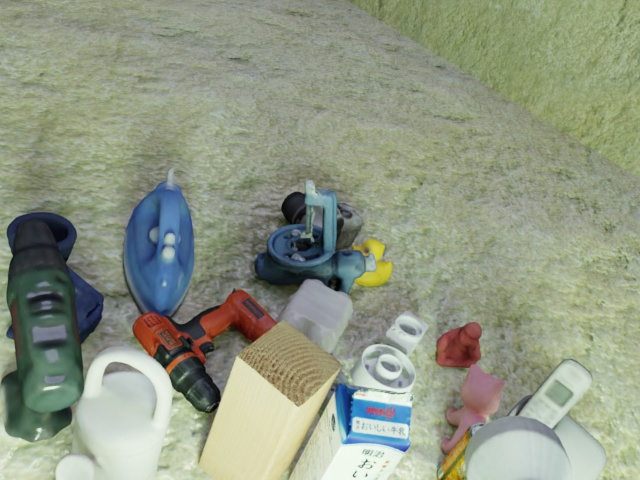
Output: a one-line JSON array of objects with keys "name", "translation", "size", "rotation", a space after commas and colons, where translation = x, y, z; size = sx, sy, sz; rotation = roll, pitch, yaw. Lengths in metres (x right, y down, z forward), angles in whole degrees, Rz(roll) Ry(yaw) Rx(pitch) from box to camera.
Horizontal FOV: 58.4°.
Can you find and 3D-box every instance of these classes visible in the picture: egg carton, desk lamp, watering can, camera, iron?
[{"name": "egg carton", "translation": [-0.009, 0.129, 0.951], "size": [0.107, 0.069, 0.150], "rotation": [26, 33, 6]}, {"name": "desk lamp", "translation": [0.207, 0.337, 0.649], "size": [0.118, 0.213, 0.203], "rotation": [22, 33, 1]}, {"name": "watering can", "translation": [-0.215, 0.197, 0.623], "size": [0.101, 0.194, 0.172], "rotation": [12, 35, -15]}, {"name": "camera", "translation": [-0.003, -0.050, 1.178], "size": [0.144, 0.101, 0.136], "rotation": [-15, 48, -42]}, {"name": "iron", "translation": [-0.250, 0.001, 0.927], "size": [0.119, 0.141, 0.257], "rotation": [7, 36, -22]}]

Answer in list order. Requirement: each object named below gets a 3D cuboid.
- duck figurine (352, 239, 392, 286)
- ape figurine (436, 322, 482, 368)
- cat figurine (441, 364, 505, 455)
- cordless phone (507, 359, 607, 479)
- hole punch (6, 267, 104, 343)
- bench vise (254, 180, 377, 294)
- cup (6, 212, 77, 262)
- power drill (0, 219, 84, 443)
[{"name": "duck figurine", "translation": [0.100, 0.038, 1.126], "size": [0.105, 0.086, 0.077], "rotation": [10, 35, -17]}, {"name": "ape figurine", "translation": [0.252, 0.180, 1.007], "size": [0.077, 0.092, 0.076], "rotation": [35, 36, 19]}, {"name": "cat figurine", "translation": [0.240, 0.257, 0.869], "size": [0.067, 0.118, 0.128], "rotation": [23, 33, 2]}, {"name": "cordless phone", "translation": [0.367, 0.277, 0.851], "size": [0.147, 0.185, 0.094], "rotation": [37, 36, 22]}, {"name": "hole punch", "translation": [-0.357, 0.091, 0.786], "size": [0.101, 0.091, 0.109], "rotation": [21, 33, -1]}, {"name": "bench vise", "translation": [0.005, -0.004, 1.010], "size": [0.208, 0.220, 0.121], "rotation": [2, 38, -27]}, {"name": "cup", "translation": [-0.414, 0.027, 0.839], "size": [0.092, 0.095, 0.117], "rotation": [17, 34, -7]}, {"name": "power drill", "translation": [-0.323, 0.119, 0.658], "size": [0.076, 0.208, 0.229], "rotation": [-4, 41, -33]}]
